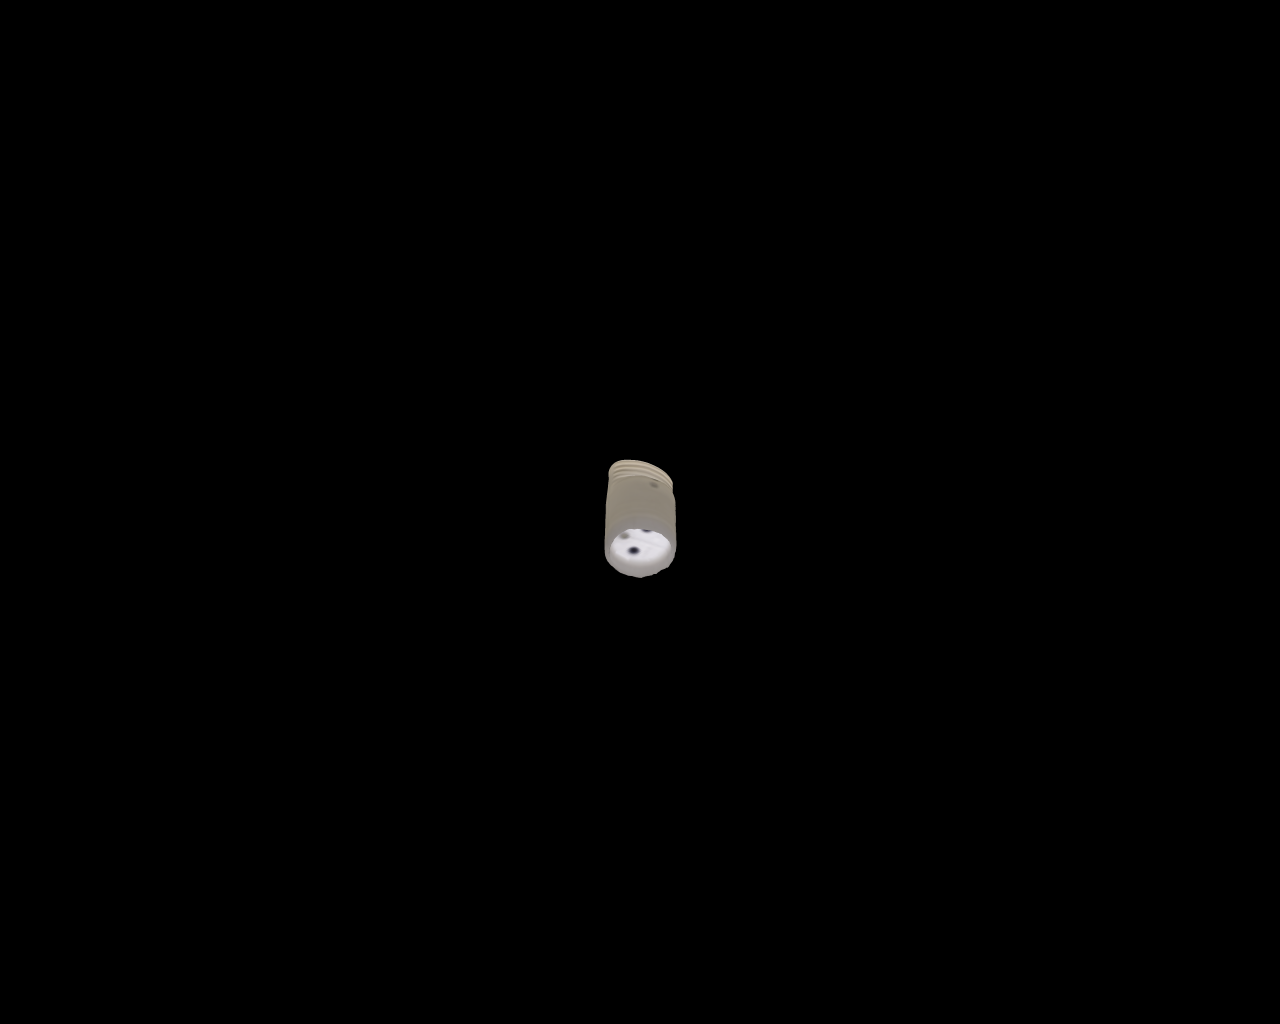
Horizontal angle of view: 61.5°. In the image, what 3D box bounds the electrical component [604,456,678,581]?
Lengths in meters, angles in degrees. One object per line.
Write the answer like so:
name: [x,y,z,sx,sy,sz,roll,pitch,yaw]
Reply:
electrical component: [0.001,-0.003,0.650,0.043,0.043,0.081,0,43,0]
